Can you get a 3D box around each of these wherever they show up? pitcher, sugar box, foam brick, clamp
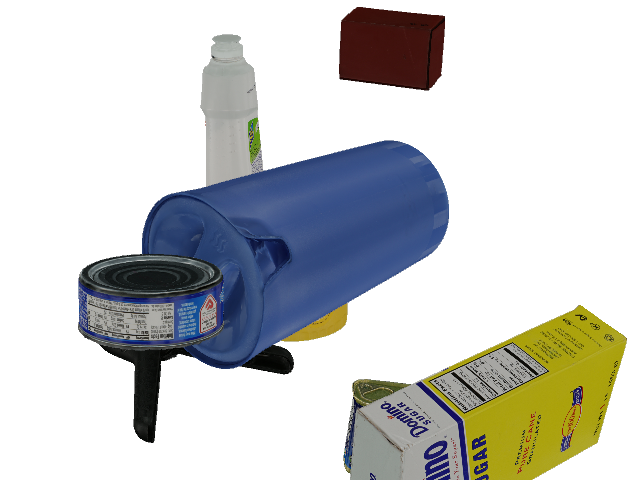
[{"bbox_3d":[-0.017,0.000,0.850,0.149,0.145,0.242,34,37,32],"label":"pitcher"},{"bbox_3d":[0.099,0.111,0.628,0.175,0.093,0.048,-22,42,-31],"label":"sugar box"},{"bbox_3d":[0.059,-0.159,0.881,0.078,0.051,0.053,10,27,16],"label":"foam brick"},{"bbox_3d":[-0.137,0.092,0.995,0.164,0.036,0.210,-17,40,-30],"label":"clamp"}]

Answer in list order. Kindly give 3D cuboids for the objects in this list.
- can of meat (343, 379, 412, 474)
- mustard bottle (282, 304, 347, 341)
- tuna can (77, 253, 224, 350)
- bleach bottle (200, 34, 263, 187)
[{"bbox_3d":[0.076,0.192,1.069,0.102,0.084,0.057,7,17,-4],"label":"can of meat"},{"bbox_3d":[-0.012,0.022,1.253,0.096,0.192,0.058,-9,28,-23],"label":"mustard bottle"},{"bbox_3d":[-0.099,0.034,0.627,0.086,0.034,0.086,2,14,-1],"label":"tuna can"},{"bbox_3d":[-0.088,-0.086,1.086,0.068,0.251,0.102,1,27,3],"label":"bleach bottle"}]
